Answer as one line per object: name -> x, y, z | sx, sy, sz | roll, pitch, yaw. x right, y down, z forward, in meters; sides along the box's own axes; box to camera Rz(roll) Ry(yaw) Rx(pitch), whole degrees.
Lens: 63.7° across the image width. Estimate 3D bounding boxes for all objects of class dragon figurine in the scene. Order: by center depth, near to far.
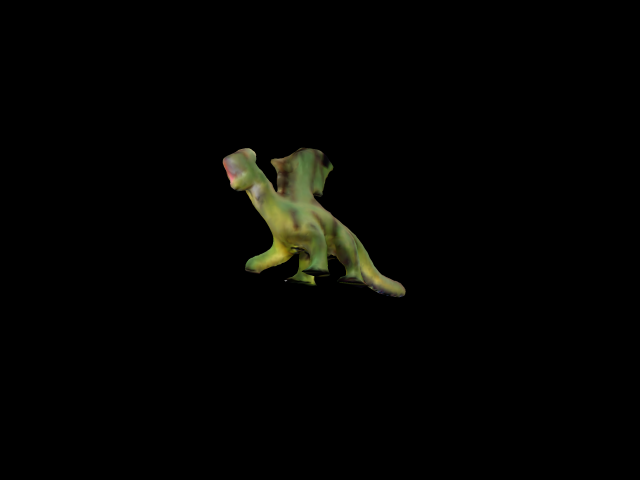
dragon figurine -> 0.003, -0.043, 0.850 | 0.121, 0.246, 0.408 | -17, -24, 42
